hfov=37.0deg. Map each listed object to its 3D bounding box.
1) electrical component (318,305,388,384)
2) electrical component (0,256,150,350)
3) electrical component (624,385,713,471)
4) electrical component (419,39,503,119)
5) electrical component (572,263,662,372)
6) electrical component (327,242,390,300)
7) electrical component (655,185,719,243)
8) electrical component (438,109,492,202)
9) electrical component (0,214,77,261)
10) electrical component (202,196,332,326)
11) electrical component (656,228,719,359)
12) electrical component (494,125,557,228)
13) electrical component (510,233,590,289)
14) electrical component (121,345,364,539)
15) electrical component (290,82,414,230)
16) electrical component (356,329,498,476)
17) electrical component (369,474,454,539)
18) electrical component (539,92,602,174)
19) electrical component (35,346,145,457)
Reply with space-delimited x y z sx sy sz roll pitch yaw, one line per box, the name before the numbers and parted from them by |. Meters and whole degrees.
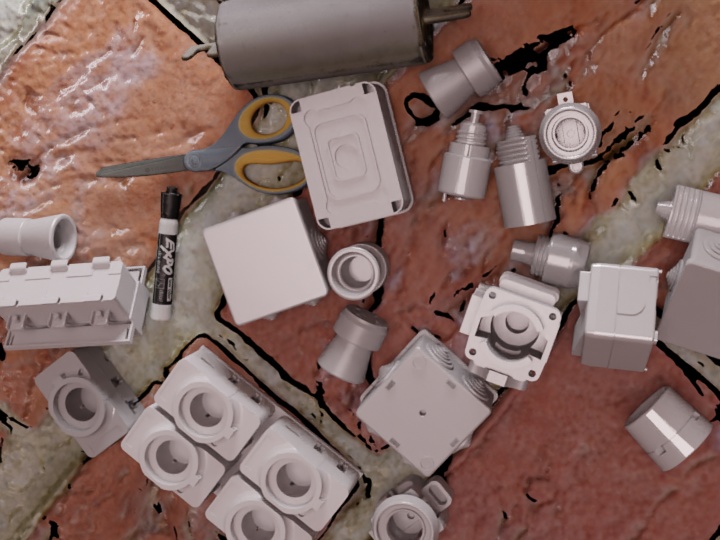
electrical component | -0.005 0.064 0.927 0.045 0.045 0.055 27 101 8
electrical component | -0.259 0.027 0.960 0.121 0.063 0.078 -4 56 13
electrical component | 0.250 0.128 0.876 0.047 0.055 0.055 46 104 7
electrical component | 0.083 -0.157 0.880 0.055 0.045 0.045 -32 90 14
electrical component | 0.203 0.040 0.858 0.061 0.096 0.061 6 69 11
electrical component | 0.000 0.000 0.912 0.045 0.055 0.045 2 97 12
electrical component | 0.276 -0.040 0.854 0.081 0.043 0.043 15 100 10
electrical component | 0.089 -0.093 0.889 0.040 0.040 0.078 11 99 11
electrical component | -0.298 -0.030 0.980 0.065 0.044 0.044 2 98 17
electrical component | -0.076 -0.009 0.930 0.100 0.048 0.099 -19 93 14
electrical component | 0.288 0.022 0.839 0.100 0.048 0.099 18 136 9
electrical component | 0.132 -0.078 0.880 0.043 0.043 0.081 -10 95 13
electrical component | 0.156 -0.010 0.884 0.062 0.043 0.043 13 100 11
electrical component | -0.106 0.170 0.953 0.186 0.060 0.105 38 103 5
electrical component | -0.005 -0.095 0.900 0.078 0.057 0.113 -13 94 13
electrical component | 0.056 0.114 0.916 0.100 0.048 0.099 41 106 0
electrical component | 0.042 0.216 0.929 0.078 0.057 0.058 -40 88 14
electrical component | 0.169 -0.109 0.862 0.048 0.055 0.066 -9 95 13
electrical component | -0.245 0.118 0.979 0.050 0.056 0.089 -37 89 14
